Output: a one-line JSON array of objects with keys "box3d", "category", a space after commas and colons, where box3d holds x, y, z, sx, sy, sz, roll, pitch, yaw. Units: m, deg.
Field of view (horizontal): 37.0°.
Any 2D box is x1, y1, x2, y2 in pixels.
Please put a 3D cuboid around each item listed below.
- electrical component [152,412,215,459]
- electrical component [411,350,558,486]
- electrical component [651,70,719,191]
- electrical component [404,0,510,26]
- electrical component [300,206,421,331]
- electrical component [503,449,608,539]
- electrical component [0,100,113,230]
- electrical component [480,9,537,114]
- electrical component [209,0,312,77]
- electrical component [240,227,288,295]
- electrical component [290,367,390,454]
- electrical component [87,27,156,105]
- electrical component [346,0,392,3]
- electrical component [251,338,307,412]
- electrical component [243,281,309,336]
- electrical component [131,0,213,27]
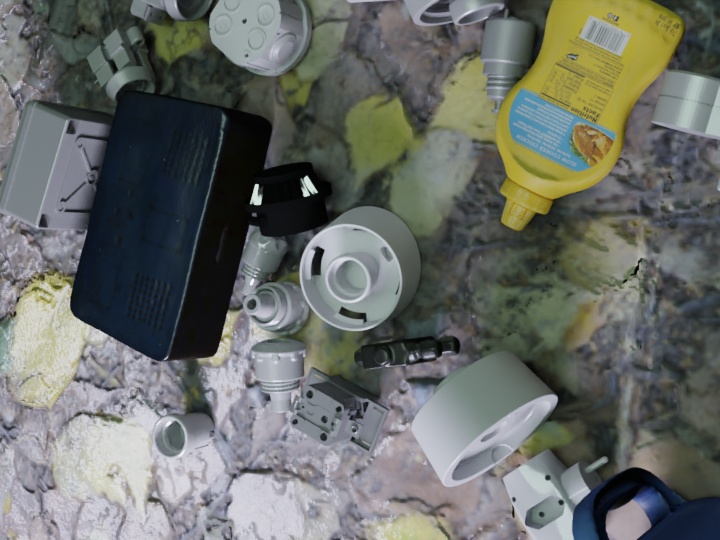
[{"box3d": [-0.159, 0.149, 0.979, 0.040, 0.046, 0.040, 0, 90, 28], "category": "electrical component"}, {"box3d": [0.089, 0.107, 0.817, 0.108, 0.108, 0.060, -48, 64, 20], "category": "electrical component"}, {"box3d": [0.271, -0.088, 0.748, 0.138, 0.052, 0.073, 19, 99, 27], "category": "electrical component"}, {"box3d": [0.082, -0.222, 0.820, 0.108, 0.108, 0.060, -19, 87, 27], "category": "electrical component"}, {"box3d": [0.000, 0.000, 0.899, 0.099, 0.064, 0.099, 5, 103, 20], "category": "electrical component"}, {"box3d": [0.161, 0.170, 0.812, 0.079, 0.043, 0.077, -39, 73, 23], "category": "electrical component"}, {"box3d": [-0.270, -0.095, 1.003, 0.056, 0.109, 0.108, 24, 101, 23], "category": "electrical component"}, {"box3d": [0.114, -0.161, 0.838, 0.040, 0.040, 0.078, 10, 95, 28], "category": "electrical component"}, {"box3d": [-0.087, -0.212, 0.938, 0.080, 0.051, 0.080, 0, 90, 28], "category": "electrical component"}, {"box3d": [-0.089, -0.006, 0.949, 0.035, 0.035, 0.061, 33, 108, 24], "category": "electrical component"}, {"box3d": [-0.022, 0.118, 0.897, 0.081, 0.064, 0.042, 26, 100, 26], "category": "electrical component"}, {"box3d": [-0.221, -0.187, 1.013, 0.066, 0.048, 0.055, -36, 66, 23], "category": "electrical component"}, {"box3d": [0.001, -0.300, 0.864, 0.062, 0.089, 0.150, 1, 89, 20], "category": "electrical component"}, {"box3d": [-0.069, 0.092, 0.934, 0.048, 0.048, 0.062, 1, 97, 28], "category": "electrical component"}, {"box3d": [-0.077, 0.032, 0.925, 0.048, 0.062, 0.048, -3, 83, 27], "category": "electrical component"}, {"box3d": [-0.170, -0.259, 0.979, 0.057, 0.058, 0.078, 27, 102, 28], "category": "electrical component"}]
